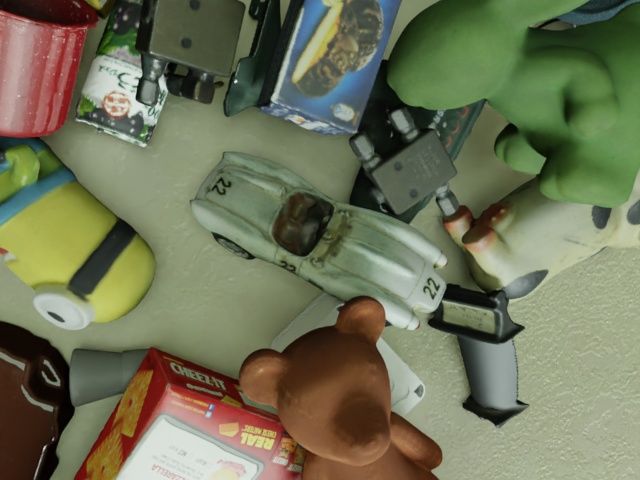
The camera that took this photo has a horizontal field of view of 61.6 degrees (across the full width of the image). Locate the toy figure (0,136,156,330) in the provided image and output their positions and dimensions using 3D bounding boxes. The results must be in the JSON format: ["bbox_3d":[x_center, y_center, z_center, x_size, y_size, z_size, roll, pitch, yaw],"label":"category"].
[{"bbox_3d":[-0.196,-0.016,0.383,0.089,0.082,0.180,-35,99,-3],"label":"toy figure"}]

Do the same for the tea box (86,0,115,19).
[{"bbox_3d":[-0.132,-0.248,0.361,0.068,0.098,0.169,35,87,-15],"label":"tea box"}]

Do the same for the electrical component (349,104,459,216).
[{"bbox_3d":[0.065,-0.049,0.399,0.063,0.021,0.094,-36,109,-5],"label":"electrical component"}]

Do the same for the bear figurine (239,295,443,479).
[{"bbox_3d":[0.035,0.148,0.358,0.120,0.132,0.195,-24,121,-15],"label":"bear figurine"}]

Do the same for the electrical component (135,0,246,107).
[{"bbox_3d":[-0.087,-0.140,0.367,0.078,0.045,0.102,-2,111,-38],"label":"electrical component"}]

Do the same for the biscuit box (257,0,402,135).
[{"bbox_3d":[0.021,-0.171,0.344,0.059,0.063,0.202,17,95,-17],"label":"biscuit box"}]

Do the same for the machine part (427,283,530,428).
[{"bbox_3d":[0.144,0.100,0.479,0.039,0.084,0.138,-36,115,-39],"label":"machine part"}]

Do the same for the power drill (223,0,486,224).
[{"bbox_3d":[0.038,-0.139,0.427,0.207,0.086,0.232,17,95,-21],"label":"power drill"}]

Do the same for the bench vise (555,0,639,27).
[{"bbox_3d":[0.218,-0.264,0.401,0.240,0.129,0.223,-17,128,-39],"label":"bench vise"}]

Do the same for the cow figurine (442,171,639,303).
[{"bbox_3d":[0.219,-0.014,0.467,0.195,0.086,0.127,-32,117,0],"label":"cow figurine"}]

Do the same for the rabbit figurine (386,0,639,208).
[{"bbox_3d":[0.134,-0.112,0.347,0.170,0.121,0.159,13,124,-11],"label":"rabbit figurine"}]

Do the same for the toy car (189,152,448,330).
[{"bbox_3d":[-0.001,-0.001,0.407,0.202,0.056,0.073,26,69,9],"label":"toy car"}]

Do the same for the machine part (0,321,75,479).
[{"bbox_3d":[-0.277,0.140,0.395,0.179,0.056,0.179,-1,96,-14],"label":"machine part"}]
